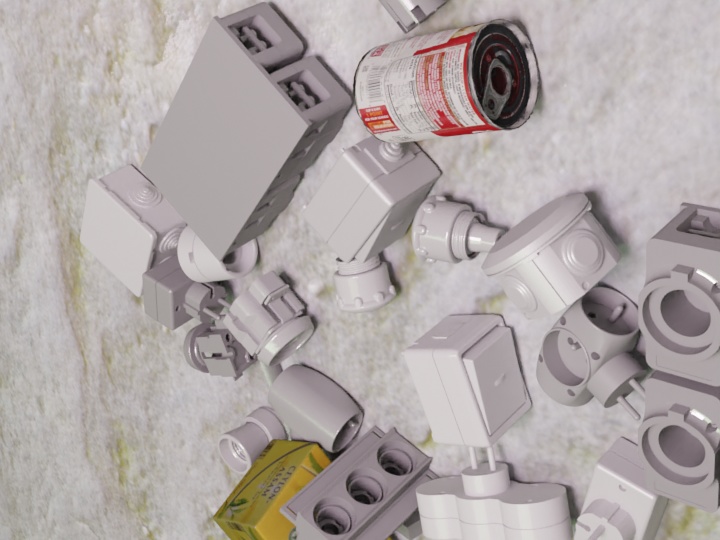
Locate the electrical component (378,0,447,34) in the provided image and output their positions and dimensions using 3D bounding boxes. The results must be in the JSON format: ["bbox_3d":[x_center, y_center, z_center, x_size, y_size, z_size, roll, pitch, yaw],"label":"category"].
[{"bbox_3d":[0.029,-0.181,0.694,0.046,0.040,0.040,53,140,-5],"label":"electrical component"}]

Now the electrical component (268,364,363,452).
[{"bbox_3d":[-0.043,0.136,0.968,0.077,0.043,0.079,34,136,23],"label":"electrical component"}]

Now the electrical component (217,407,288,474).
[{"bbox_3d":[-0.103,0.163,1.035,0.045,0.055,0.045,24,130,32],"label":"electrical component"}]

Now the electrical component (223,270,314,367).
[{"bbox_3d":[-0.077,0.046,0.932,0.057,0.058,0.078,48,139,13],"label":"electrical component"}]

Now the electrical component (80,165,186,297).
[{"bbox_3d":[-0.213,-0.039,1.013,0.100,0.048,0.099,41,137,16],"label":"electrical component"}]

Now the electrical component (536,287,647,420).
[{"bbox_3d":[0.163,0.065,0.716,0.079,0.044,0.077,50,141,27],"label":"electrical component"}]

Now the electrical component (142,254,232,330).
[{"bbox_3d":[-0.148,0.023,0.978,0.077,0.066,0.047,28,132,28],"label":"electrical component"}]

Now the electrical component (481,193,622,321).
[{"bbox_3d":[0.122,-0.009,0.687,0.051,0.080,0.080,52,140,-5],"label":"electrical component"}]

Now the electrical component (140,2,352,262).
[{"bbox_3d":[-0.091,-0.105,0.842,0.105,0.060,0.186,49,139,7],"label":"electrical component"}]

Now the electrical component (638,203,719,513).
[{"bbox_3d":[0.229,0.064,0.646,0.105,0.060,0.186,15,125,37],"label":"electrical component"}]

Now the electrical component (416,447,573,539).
[{"bbox_3d":[0.101,0.174,0.849,0.138,0.052,0.073,-6,95,46],"label":"electrical component"}]

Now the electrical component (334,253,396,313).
[{"bbox_3d":[0.000,0.000,0.838,0.048,0.048,0.062,1,109,44],"label":"electrical component"}]

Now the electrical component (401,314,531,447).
[{"bbox_3d":[0.085,0.087,0.799,0.061,0.062,0.096,-4,113,45],"label":"electrical component"}]

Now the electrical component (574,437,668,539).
[{"bbox_3d":[0.178,0.176,0.758,0.047,0.076,0.083,29,133,28],"label":"electrical component"}]

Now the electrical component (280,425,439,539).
[{"bbox_3d":[0.001,0.198,0.907,0.079,0.121,0.063,37,139,21],"label":"electrical component"}]

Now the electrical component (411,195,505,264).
[{"bbox_3d":[0.070,-0.025,0.754,0.062,0.048,0.048,13,124,30],"label":"electrical component"}]

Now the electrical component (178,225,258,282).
[{"bbox_3d":[-0.123,-0.017,0.937,0.047,0.055,0.055,-2,114,40],"label":"electrical component"}]

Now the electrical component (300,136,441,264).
[{"bbox_3d":[0.012,-0.056,0.774,0.061,0.062,0.096,48,139,9],"label":"electrical component"}]

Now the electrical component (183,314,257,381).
[{"bbox_3d":[-0.132,0.073,1.013,0.055,0.048,0.066,-5,112,37],"label":"electrical component"}]
